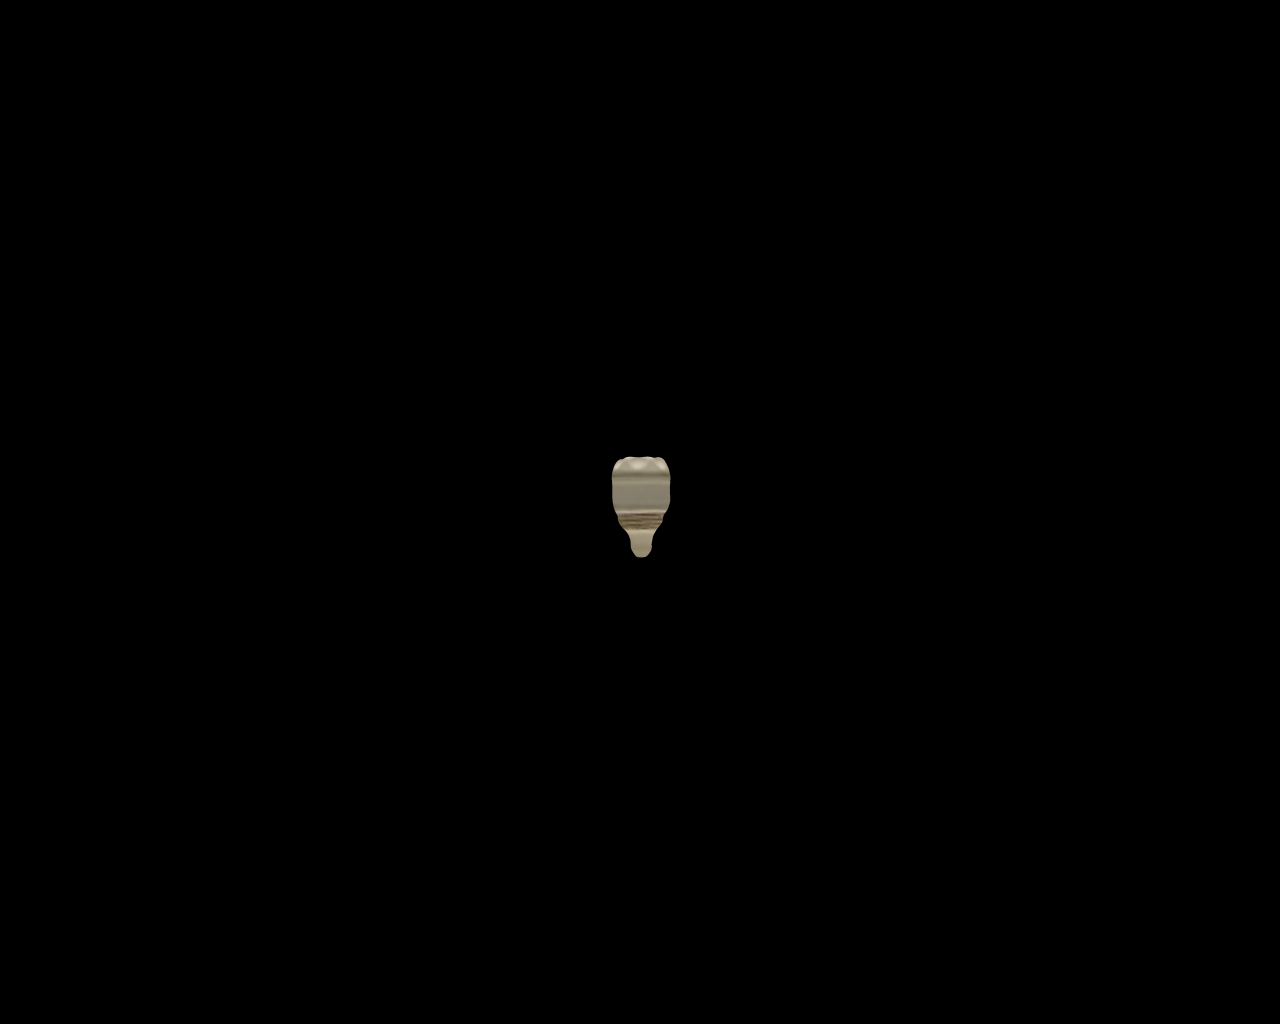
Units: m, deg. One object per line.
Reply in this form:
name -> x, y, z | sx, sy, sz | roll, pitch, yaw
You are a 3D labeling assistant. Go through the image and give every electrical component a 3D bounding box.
electrical component -> 0.001, -0.003, 0.650 | 0.035, 0.061, 0.035 | 0, 0, 0
